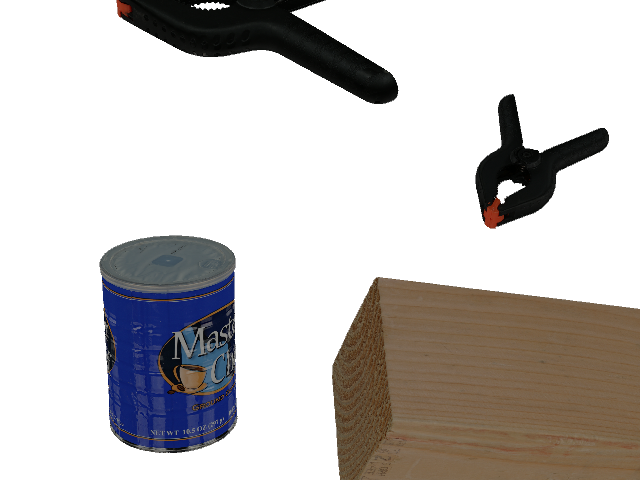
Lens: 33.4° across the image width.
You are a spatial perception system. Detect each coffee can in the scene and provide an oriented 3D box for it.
[{"bbox_3d":[-0.117,0.079,0.835,0.103,0.140,0.103,1,21,0],"label":"coffee can"}]

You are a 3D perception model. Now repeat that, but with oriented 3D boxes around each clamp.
[{"bbox_3d":[0.202,-0.084,1.087,0.120,0.039,0.171,29,55,30],"label":"clamp"},{"bbox_3d":[-0.039,-0.155,0.744,0.210,0.164,0.036,0,-42,-3],"label":"clamp"}]

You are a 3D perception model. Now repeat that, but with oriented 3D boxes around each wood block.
[{"bbox_3d":[0.118,0.091,0.580,0.206,0.091,0.090,7,-41,-14],"label":"wood block"}]

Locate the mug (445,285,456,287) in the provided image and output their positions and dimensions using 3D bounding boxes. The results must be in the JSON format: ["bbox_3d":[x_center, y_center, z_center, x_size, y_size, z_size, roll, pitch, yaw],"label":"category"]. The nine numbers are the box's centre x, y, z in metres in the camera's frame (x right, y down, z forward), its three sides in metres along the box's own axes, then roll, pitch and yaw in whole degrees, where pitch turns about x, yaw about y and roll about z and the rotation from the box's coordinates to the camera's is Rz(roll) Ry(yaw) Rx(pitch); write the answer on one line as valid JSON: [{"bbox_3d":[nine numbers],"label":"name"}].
[{"bbox_3d":[0.109,0.093,0.967,0.093,0.081,0.117,0,39,6],"label":"mug"}]
